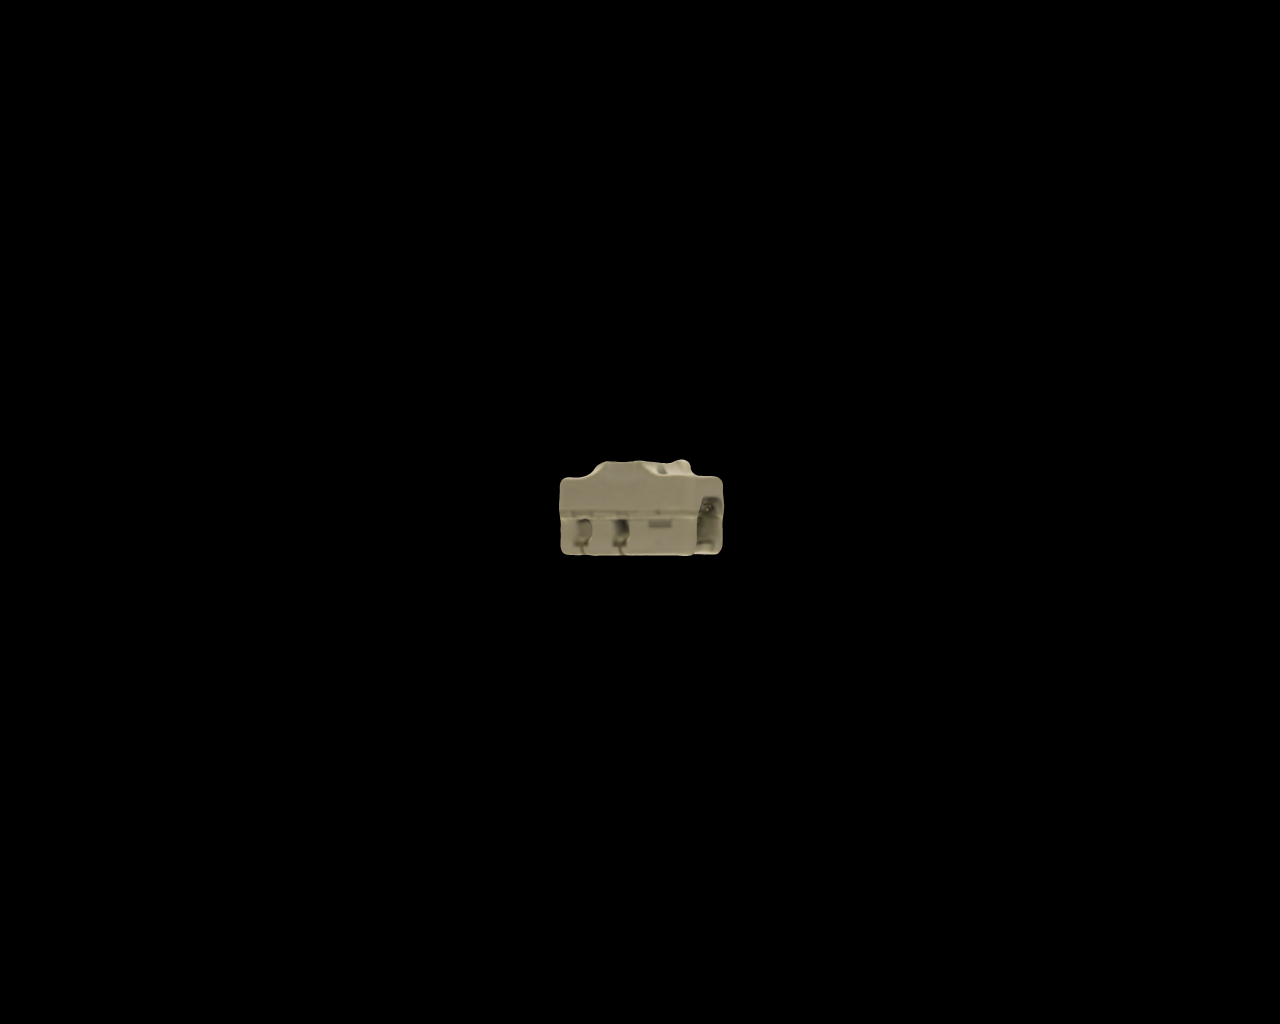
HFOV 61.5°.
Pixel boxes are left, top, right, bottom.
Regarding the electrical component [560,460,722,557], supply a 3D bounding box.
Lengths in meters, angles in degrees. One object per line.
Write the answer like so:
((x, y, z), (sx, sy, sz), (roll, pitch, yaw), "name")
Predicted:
((0.001, -0.003, 0.650), (0.089, 0.055, 0.050), (0, 0, 28), "electrical component")
